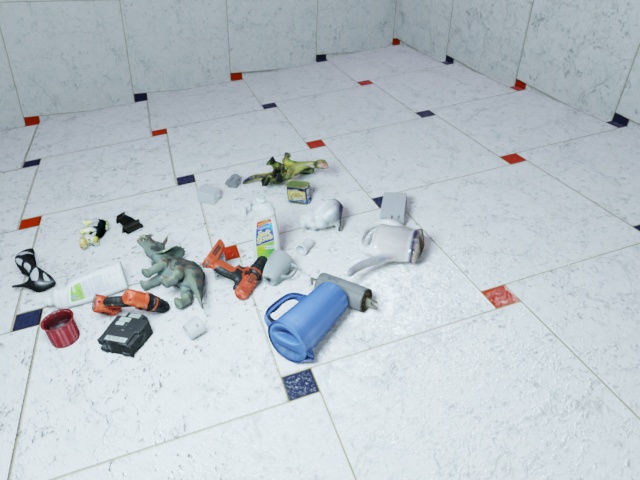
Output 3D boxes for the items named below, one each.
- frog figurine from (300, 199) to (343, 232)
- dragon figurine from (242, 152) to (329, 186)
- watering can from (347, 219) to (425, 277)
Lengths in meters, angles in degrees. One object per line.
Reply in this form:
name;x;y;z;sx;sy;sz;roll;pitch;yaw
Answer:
frog figurine;0.006;-0.097;1.935;0.159;0.120;0.141;5;53;-4
dragon figurine;-0.130;-0.291;2.239;0.408;0.123;0.243;-8;-5;44
watering can;0.227;0.032;1.720;0.224;0.102;0.355;8;36;18
